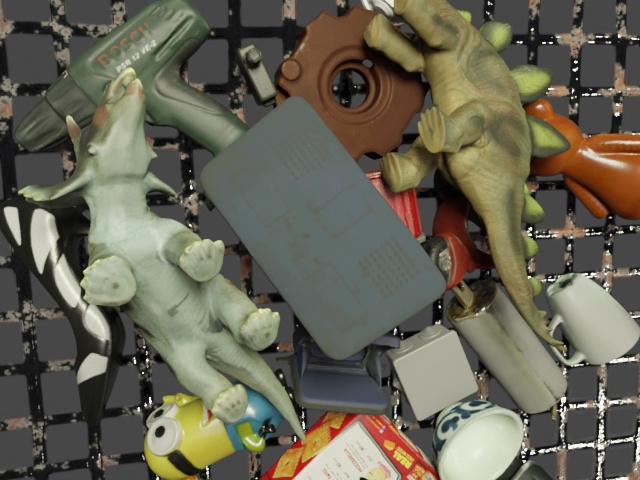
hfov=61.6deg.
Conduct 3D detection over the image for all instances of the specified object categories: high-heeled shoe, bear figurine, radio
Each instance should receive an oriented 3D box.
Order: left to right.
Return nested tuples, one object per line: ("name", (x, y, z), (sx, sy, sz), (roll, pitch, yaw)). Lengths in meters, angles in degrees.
("high-heeled shoe", (-0.286, 0.076, 0.577), (0.145, 0.086, 0.248), (8, 91, -9))
("radio", (-0.001, -0.007, 0.513), (0.131, 0.073, 0.229), (-37, 84, -5))
("bear figurine", (0.329, -0.104, 0.669), (0.196, 0.132, 0.120), (28, 129, 15))

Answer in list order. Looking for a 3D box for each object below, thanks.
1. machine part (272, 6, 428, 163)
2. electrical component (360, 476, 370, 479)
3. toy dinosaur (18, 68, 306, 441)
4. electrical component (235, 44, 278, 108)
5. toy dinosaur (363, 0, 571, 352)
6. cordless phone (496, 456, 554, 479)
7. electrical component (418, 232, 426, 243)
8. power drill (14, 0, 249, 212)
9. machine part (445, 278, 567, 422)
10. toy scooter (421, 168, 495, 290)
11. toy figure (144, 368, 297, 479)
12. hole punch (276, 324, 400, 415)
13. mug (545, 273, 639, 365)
("machine part", (0.036, -0.174, 0.618), (0.179, 0.056, 0.179), (-2, 97, -12))
("electrical component", (0.075, 0.359, 0.621), (0.115, 0.058, 0.134), (22, 94, -12))
("toy dinosaur", (-0.144, 0.050, 0.531), (0.131, 0.192, 0.404), (-33, 126, -17))
("electrical component", (-0.067, -0.174, 0.577), (0.021, 0.094, 0.063), (-28, 101, -8))
("toy dinosaur", (0.167, -0.108, 0.560), (0.198, 0.105, 0.471), (-6, 86, -27))
("cordless phone", (0.220, 0.336, 0.719), (0.184, 0.089, 0.146), (38, 89, -2))
("electrical component", (0.092, 0.039, 0.662), (0.102, 0.045, 0.078), (-15, 101, -9))
("power drill", (-0.172, -0.124, 0.578), (0.207, 0.086, 0.232), (41, 88, -6))
("machine part", (0.239, 0.136, 0.688), (0.079, 0.079, 0.243), (-41, 103, -4))
("toy scooter", (0.194, -0.018, 0.649), (0.135, 0.075, 0.184), (22, 76, -18))
("toy figure", (-0.115, 0.217, 0.627), (0.180, 0.082, 0.089), (-17, 99, -11))
("hole punch", (0.025, 0.131, 0.623), (0.142, 0.116, 0.092), (5, 102, -10))
("mug", (0.341, 0.104, 0.707), (0.109, 0.081, 0.107), (-38, 92, 1))
